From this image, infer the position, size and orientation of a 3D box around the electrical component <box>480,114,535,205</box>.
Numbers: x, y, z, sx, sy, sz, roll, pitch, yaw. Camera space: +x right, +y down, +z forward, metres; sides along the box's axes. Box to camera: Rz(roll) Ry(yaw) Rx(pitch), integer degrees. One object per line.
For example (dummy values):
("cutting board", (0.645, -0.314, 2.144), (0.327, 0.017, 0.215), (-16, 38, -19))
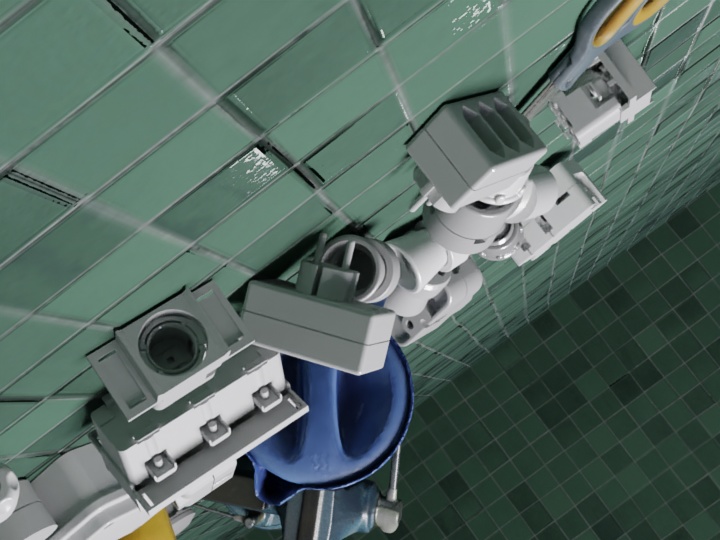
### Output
("electrical component", (0.091, -0.075, 0.685), (0.048, 0.048, 0.062), (-31, 161, -25))

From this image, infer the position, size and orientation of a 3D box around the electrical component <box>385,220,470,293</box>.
("electrical component", (0.051, -0.015, 0.808), (0.055, 0.045, 0.045), (-32, 169, -24))

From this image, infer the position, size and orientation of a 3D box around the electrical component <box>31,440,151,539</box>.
("electrical component", (-0.189, 0.165, 0.787), (0.078, 0.057, 0.113), (-41, 168, 22))

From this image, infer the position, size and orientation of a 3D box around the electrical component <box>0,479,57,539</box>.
("electrical component", (-0.254, 0.199, 0.685), (0.138, 0.073, 0.052), (-28, 166, -36))

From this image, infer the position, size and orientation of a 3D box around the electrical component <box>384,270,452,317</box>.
("electrical component", (0.046, 0.007, 0.884), (0.045, 0.045, 0.055), (-29, 167, -35))

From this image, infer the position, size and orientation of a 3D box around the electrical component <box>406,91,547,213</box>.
("electrical component", (0.057, -0.059, 0.631), (0.066, 0.047, 0.077), (-23, 163, -50))

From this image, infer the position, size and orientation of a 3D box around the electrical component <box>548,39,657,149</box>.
("electrical component", (0.162, -0.117, 0.731), (0.064, 0.042, 0.081), (-36, 169, 8))

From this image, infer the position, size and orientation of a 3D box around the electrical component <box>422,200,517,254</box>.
("electrical component", (0.076, -0.046, 0.733), (0.055, 0.055, 0.047), (-30, 164, -29))

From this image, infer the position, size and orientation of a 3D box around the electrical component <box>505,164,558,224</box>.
("electrical component", (0.122, -0.059, 0.846), (0.043, 0.043, 0.081), (-42, 168, 28))

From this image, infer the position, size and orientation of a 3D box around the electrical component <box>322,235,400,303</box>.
("electrical component", (0.000, 0.000, 0.712), (0.045, 0.045, 0.055), (-39, 169, 12))

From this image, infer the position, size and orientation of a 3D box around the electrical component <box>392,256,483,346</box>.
("electrical component", (0.062, 0.020, 0.965), (0.059, 0.053, 0.095), (-26, 165, -43))

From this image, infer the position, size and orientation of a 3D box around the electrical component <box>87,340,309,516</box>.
("electrical component", (-0.106, 0.090, 0.691), (0.121, 0.079, 0.063), (-32, 139, -24))

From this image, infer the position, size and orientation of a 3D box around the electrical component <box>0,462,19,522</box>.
("electrical component", (-0.216, 0.132, 0.625), (0.035, 0.035, 0.061), (-31, 170, -26))

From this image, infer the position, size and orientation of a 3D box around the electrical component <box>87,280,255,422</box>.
("electrical component", (-0.104, 0.047, 0.595), (0.081, 0.042, 0.064), (-32, 172, -19))

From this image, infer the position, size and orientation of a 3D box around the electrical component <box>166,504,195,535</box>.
("electrical component", (-0.216, 0.259, 1.118), (0.080, 0.051, 0.080), (-35, 169, -8))

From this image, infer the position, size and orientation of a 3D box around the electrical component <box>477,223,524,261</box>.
("electrical component", (0.115, -0.037, 0.920), (0.048, 0.048, 0.062), (-37, 163, 2))

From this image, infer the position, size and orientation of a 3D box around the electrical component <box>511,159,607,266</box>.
("electrical component", (0.164, -0.055, 0.962), (0.089, 0.055, 0.050), (-42, 168, 28))

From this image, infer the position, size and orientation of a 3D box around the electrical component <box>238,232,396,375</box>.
("electrical component", (-0.022, 0.016, 0.658), (0.047, 0.083, 0.075), (-1, 105, -72))

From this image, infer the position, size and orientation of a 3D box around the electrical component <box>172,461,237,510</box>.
("electrical component", (-0.149, 0.170, 0.945), (0.059, 0.053, 0.095), (-33, 169, -19))
